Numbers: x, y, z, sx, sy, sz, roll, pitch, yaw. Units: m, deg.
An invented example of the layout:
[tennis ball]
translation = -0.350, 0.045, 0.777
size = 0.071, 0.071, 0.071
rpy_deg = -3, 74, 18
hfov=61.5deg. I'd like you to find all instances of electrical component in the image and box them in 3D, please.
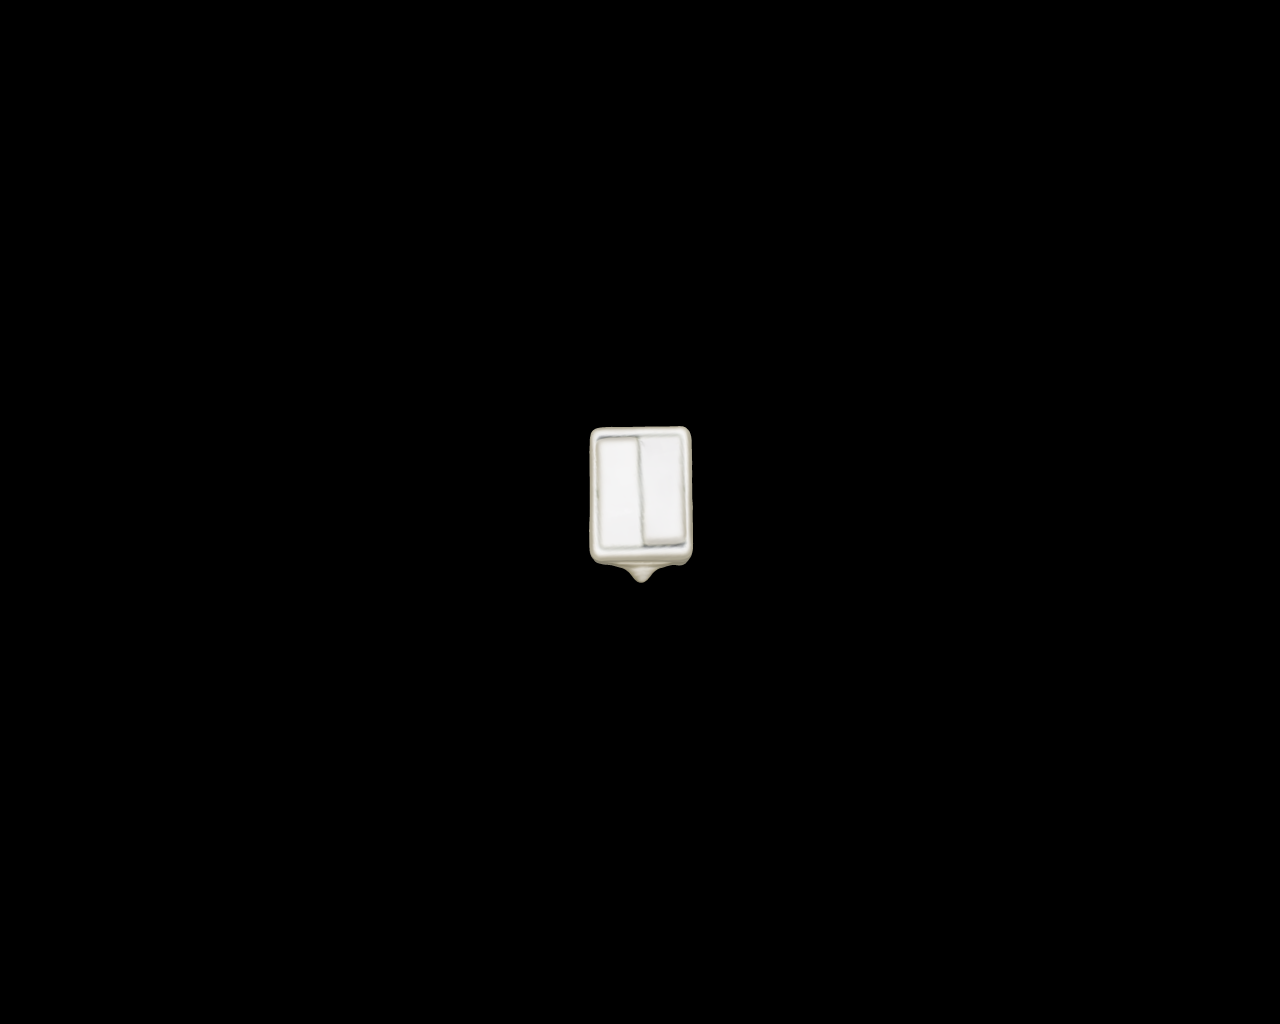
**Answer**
[electrical component]
translation = 0.001, -0.003, 0.650
size = 0.062, 0.096, 0.061
rpy_deg = 0, -7, 0
